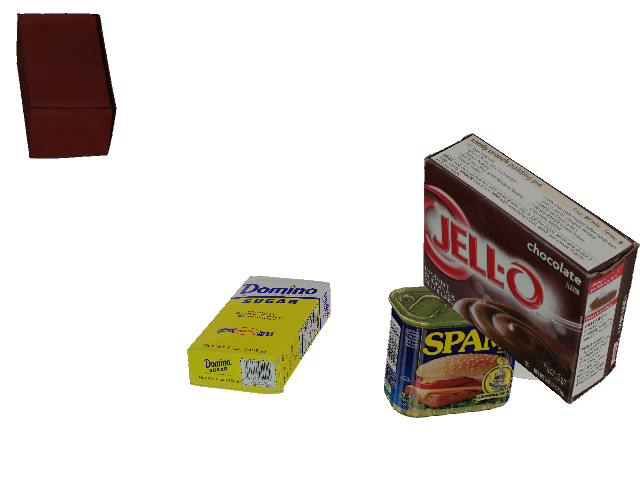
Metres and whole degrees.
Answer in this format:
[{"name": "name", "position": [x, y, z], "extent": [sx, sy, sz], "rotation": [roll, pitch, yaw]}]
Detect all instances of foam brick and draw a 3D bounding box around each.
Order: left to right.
[{"name": "foam brick", "position": [-0.161, -0.097, 0.672], "extent": [0.051, 0.078, 0.053], "rotation": [-4, -31, -20]}]

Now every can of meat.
[{"name": "can of meat", "position": [0.100, 0.083, 0.812], "extent": [0.102, 0.084, 0.057], "rotation": [-3, 25, -16]}]

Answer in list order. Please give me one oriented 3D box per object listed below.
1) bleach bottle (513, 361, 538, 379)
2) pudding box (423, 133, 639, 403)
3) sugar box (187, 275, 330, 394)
[{"name": "bleach bottle", "position": [0.171, 0.047, 1.016], "extent": [0.102, 0.068, 0.251], "rotation": [2, 20, -14]}, {"name": "pudding box", "position": [0.099, 0.012, 0.530], "extent": [0.039, 0.090, 0.114], "rotation": [-32, 49, -25]}, {"name": "sugar box", "position": [-0.056, 0.089, 1.061], "extent": [0.093, 0.048, 0.176], "rotation": [4, 25, 15]}]
